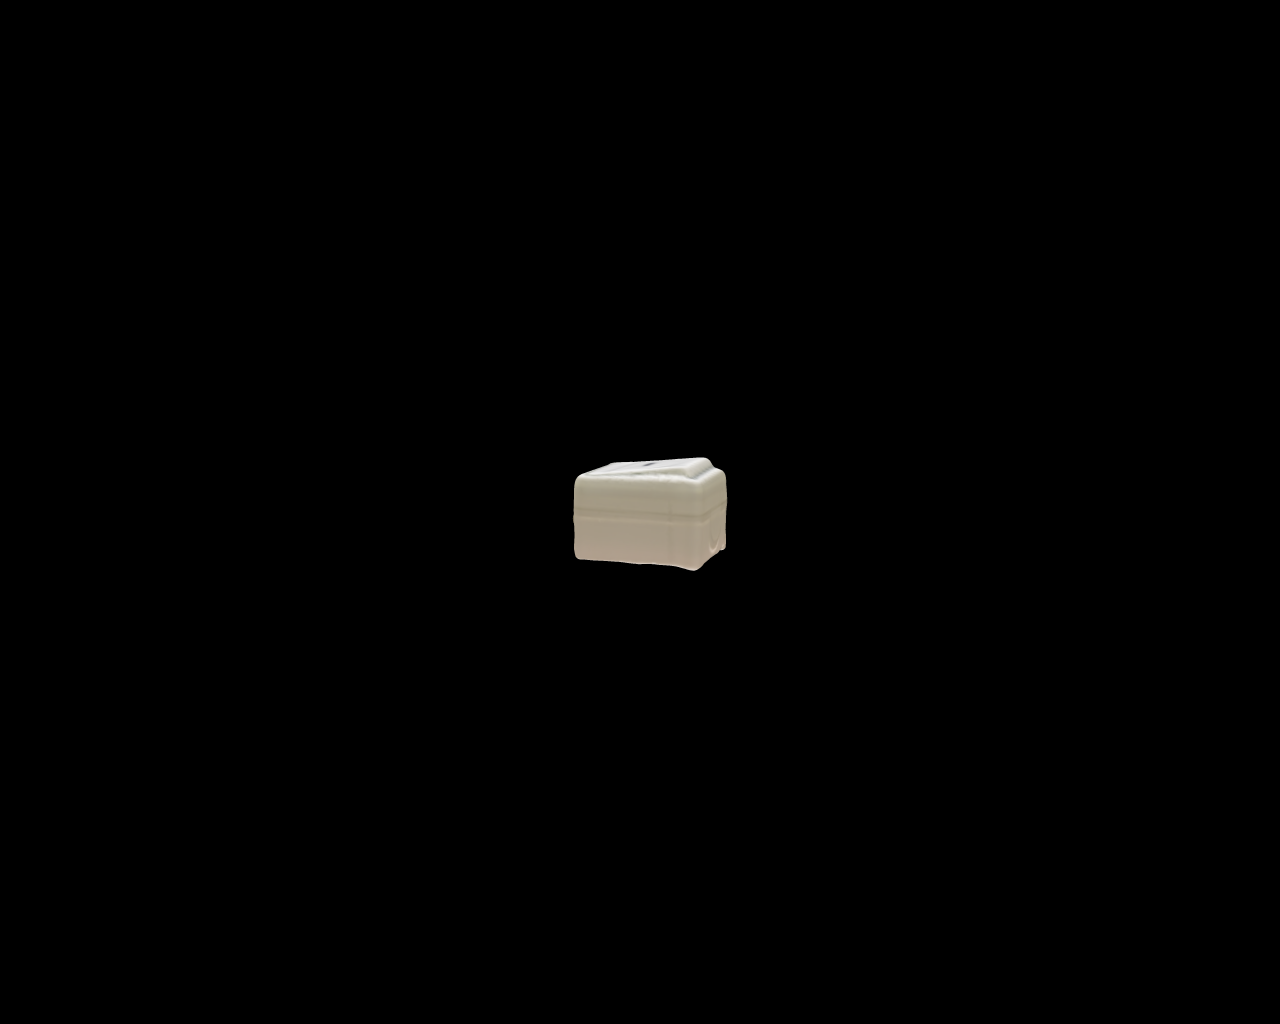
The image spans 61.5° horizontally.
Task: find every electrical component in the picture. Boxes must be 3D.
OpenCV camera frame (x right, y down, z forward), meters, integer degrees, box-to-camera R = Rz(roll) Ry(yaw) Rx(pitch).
[{"bbox_3d":[0.001,-0.003,0.650,0.096,0.061,0.062,4,12,20],"label":"electrical component"}]
